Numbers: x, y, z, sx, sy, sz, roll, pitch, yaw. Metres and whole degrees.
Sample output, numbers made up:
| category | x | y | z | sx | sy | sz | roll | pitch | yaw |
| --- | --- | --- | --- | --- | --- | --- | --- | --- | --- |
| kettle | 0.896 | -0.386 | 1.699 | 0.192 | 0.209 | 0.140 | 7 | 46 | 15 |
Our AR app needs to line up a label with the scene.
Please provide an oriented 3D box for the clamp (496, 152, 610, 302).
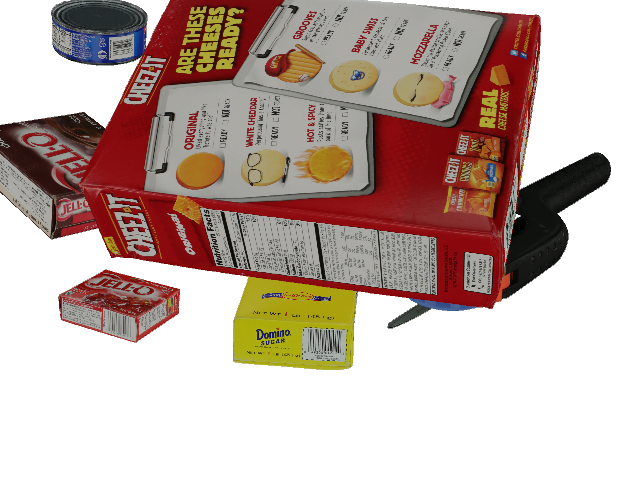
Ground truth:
| category | x | y | z | sx | sy | sz | roll | pitch | yaw |
| --- | --- | --- | --- | --- | --- | --- | --- | --- | --- |
| clamp | 0.116 | -0.019 | 0.756 | 0.165 | 0.036 | 0.209 | 4 | 28 | 17 |

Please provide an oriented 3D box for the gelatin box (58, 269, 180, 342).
| category | x | y | z | sx | sy | sz | roll | pitch | yaw |
| --- | --- | --- | --- | --- | --- | --- | --- | --- | --- |
| gelatin box | -0.189 | 0.059 | 1.003 | 0.089 | 0.030 | 0.073 | 14 | 23 | 23 |

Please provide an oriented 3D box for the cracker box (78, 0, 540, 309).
| category | x | y | z | sx | sy | sz | roll | pitch | yaw |
| --- | --- | --- | --- | --- | --- | --- | --- | --- | --- |
| cracker box | 0.003 | -0.056 | 0.580 | 0.214 | 0.164 | 0.072 | 7 | -38 | 13 |

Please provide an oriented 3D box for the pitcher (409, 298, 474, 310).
| category | x | y | z | sx | sy | sz | roll | pitch | yaw |
| --- | --- | --- | --- | --- | --- | --- | --- | --- | --- |
| pitcher | 0.141 | -0.060 | 1.106 | 0.149 | 0.243 | 0.145 | -8 | 23 | -16 |

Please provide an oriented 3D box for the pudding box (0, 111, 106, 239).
| category | x | y | z | sx | sy | sz | roll | pitch | yaw |
| --- | --- | --- | --- | --- | --- | --- | --- | --- | --- |
| pudding box | -0.179 | -0.049 | 0.757 | 0.089 | 0.039 | 0.114 | -15 | 37 | -41 |

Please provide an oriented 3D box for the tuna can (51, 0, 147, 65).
| category | x | y | z | sx | sy | sz | roll | pitch | yaw |
| --- | --- | --- | --- | --- | --- | --- | --- | --- | --- |
| tuna can | -0.200 | -0.190 | 0.969 | 0.086 | 0.034 | 0.086 | 5 | 31 | -4 |

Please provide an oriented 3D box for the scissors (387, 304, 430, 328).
| category | x | y | z | sx | sy | sz | roll | pitch | yaw |
| --- | --- | --- | --- | --- | --- | --- | --- | --- | --- |
| scissors | 0.130 | 0.054 | 1.243 | 0.201 | 0.016 | 0.096 | -10 | 40 | -35 |

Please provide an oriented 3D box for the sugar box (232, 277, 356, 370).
| category | x | y | z | sx | sy | sz | roll | pitch | yaw |
| --- | --- | --- | --- | --- | --- | --- | --- | --- | --- |
| sugar box | -0.015 | 0.047 | 0.887 | 0.093 | 0.048 | 0.176 | 4 | 23 | 2 |
